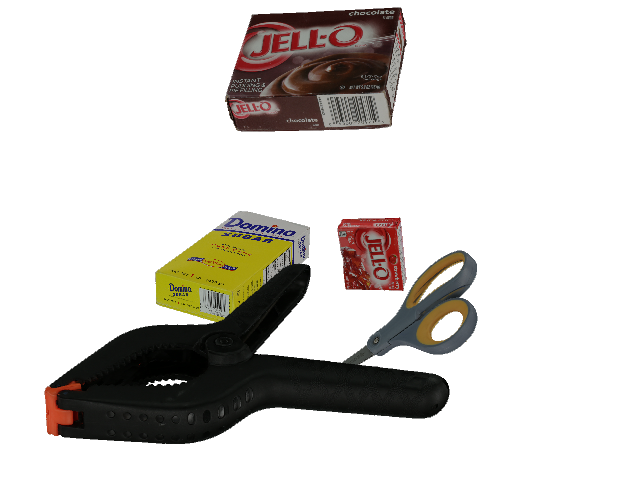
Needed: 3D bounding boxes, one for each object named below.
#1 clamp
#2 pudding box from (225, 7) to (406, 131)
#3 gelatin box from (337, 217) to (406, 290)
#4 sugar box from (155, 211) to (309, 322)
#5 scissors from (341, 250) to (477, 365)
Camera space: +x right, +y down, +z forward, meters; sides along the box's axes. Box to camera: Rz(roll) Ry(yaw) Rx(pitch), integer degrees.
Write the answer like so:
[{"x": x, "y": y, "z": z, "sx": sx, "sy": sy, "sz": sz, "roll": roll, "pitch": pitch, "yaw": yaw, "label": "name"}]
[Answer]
[{"x": -0.055, "y": 0.067, "z": 0.609, "sx": 0.209, "sy": 0.036, "sz": 0.165, "roll": -8, "pitch": 27, "yaw": -23, "label": "clamp"}, {"x": -0.001, "y": -0.119, "z": 0.739, "sx": 0.113, "sy": 0.090, "sz": 0.039, "roll": 2, "pitch": -39, "yaw": 13, "label": "pudding box"}, {"x": 0.063, "y": 0.017, "z": 1.289, "sx": 0.073, "sy": 0.089, "sz": 0.030, "roll": 0, "pitch": 29, "yaw": 15, "label": "gelatin box"}, {"x": -0.089, "y": 0.024, "z": 1.136, "sx": 0.093, "sy": 0.048, "sz": 0.176, "roll": 14, "pitch": 31, "yaw": 21, "label": "sugar box"}, {"x": 0.059, "y": 0.092, "z": 0.877, "sx": 0.016, "sy": 0.202, "sz": 0.096, "roll": 32, "pitch": 20, "yaw": -30, "label": "scissors"}]
